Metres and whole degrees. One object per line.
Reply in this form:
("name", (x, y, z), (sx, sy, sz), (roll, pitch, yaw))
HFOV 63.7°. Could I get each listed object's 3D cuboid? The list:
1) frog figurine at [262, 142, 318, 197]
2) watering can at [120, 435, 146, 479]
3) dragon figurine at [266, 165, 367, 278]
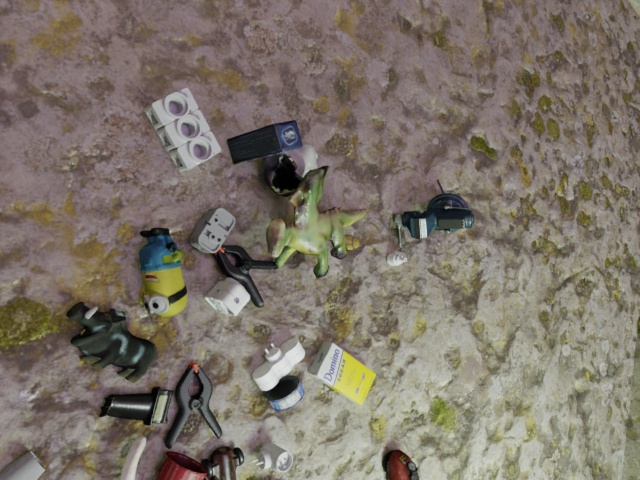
("frog figurine", (-0.071, -0.183, 1.242), (0.136, 0.121, 0.163), (40, 30, -20))
("watering can", (-0.389, 0.559, 0.938), (0.353, 0.104, 0.221), (-49, 116, -27))
("dragon figurine", (0.004, -0.061, 1.203), (0.418, 0.123, 0.237), (-43, 146, -42))
